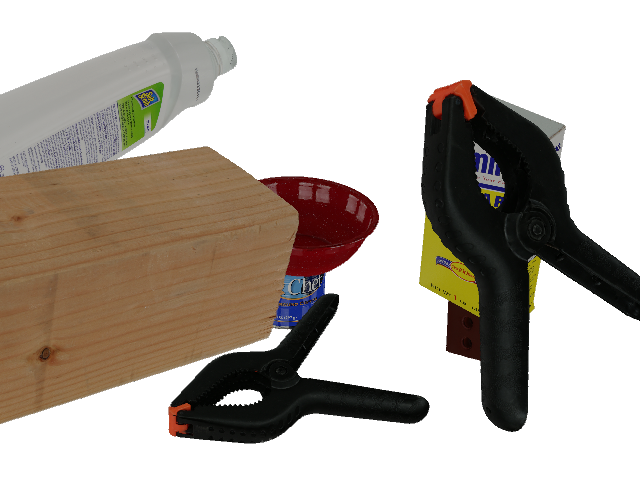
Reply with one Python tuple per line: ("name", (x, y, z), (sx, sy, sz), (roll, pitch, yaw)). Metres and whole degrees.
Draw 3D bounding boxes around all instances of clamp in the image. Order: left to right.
("clamp", (-0.024, 0.126, 0.897), (0.209, 0.036, 0.165), (-21, 43, -30))
("clamp", (0.094, 0.006, 0.533), (0.120, 0.171, 0.039), (-42, 11, -28))

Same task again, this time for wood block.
("wood block", (-0.122, 0.019, 0.566), (0.205, 0.091, 0.090), (-14, 39, -43))

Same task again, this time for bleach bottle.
("bleach bottle", (-0.177, -0.098, 0.848), (0.250, 0.068, 0.103), (-29, -25, -25))

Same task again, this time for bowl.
("bowl", (-0.022, -0.009, 1.111), (0.162, 0.055, 0.162), (3, 29, -2))

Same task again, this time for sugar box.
("sugar box", (0.128, -0.023, 0.828), (0.093, 0.176, 0.048), (28, 47, 32))

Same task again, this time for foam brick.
("foam brick", (0.166, 0.080, 1.107), (0.053, 0.078, 0.051), (12, 17, 41))

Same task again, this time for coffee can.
("coffee can", (-0.043, 0.030, 1.392), (0.103, 0.140, 0.103), (2, 25, -1))
